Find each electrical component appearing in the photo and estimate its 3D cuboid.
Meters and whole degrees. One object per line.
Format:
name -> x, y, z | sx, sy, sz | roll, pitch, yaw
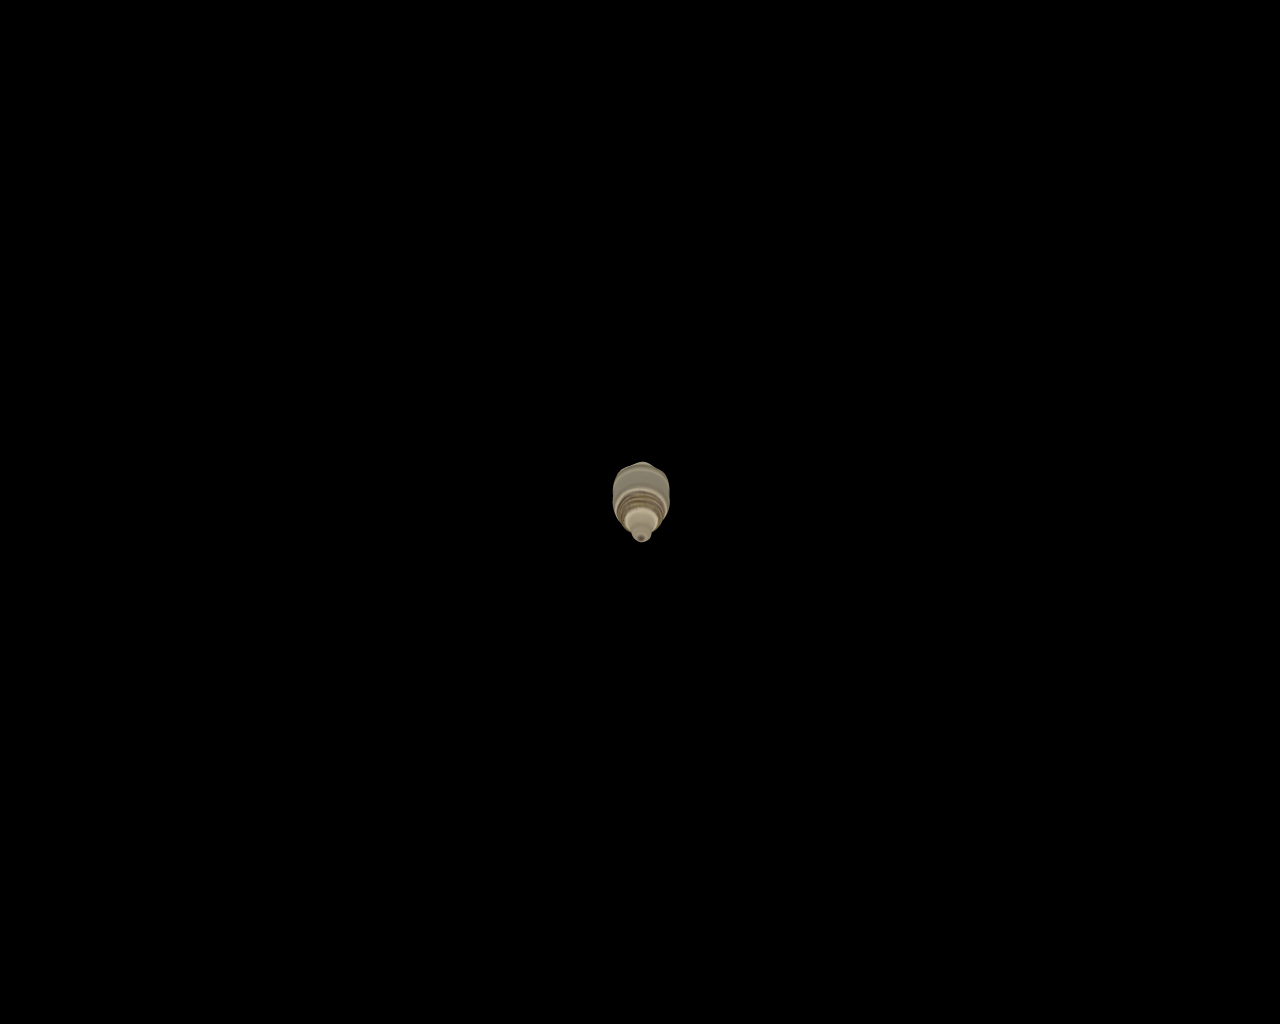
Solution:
electrical component -> 0.001, -0.003, 0.650 | 0.035, 0.035, 0.061 | 0, 37, 0
